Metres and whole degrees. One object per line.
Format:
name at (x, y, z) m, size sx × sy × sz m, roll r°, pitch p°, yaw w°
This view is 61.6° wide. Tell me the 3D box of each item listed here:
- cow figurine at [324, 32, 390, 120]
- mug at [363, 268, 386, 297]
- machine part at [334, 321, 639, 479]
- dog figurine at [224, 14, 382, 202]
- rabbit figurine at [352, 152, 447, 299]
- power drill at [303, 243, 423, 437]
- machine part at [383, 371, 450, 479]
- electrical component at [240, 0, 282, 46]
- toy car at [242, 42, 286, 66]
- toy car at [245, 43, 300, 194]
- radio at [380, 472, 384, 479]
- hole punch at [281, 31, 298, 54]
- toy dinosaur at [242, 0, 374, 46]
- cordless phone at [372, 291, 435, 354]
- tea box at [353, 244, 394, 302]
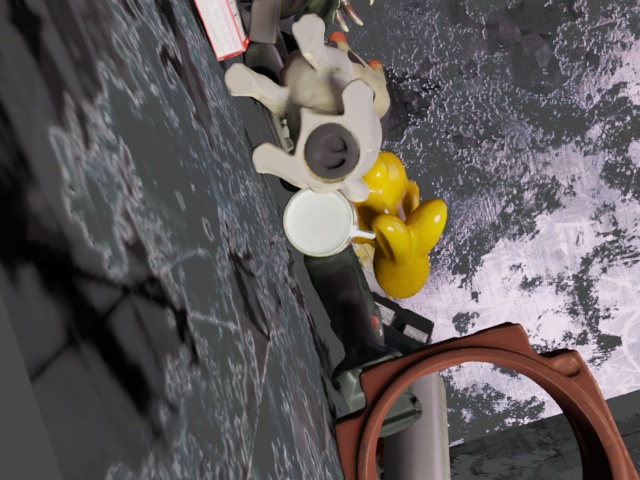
cow figurine at (0.029, -0.204, 0.715) m, size 0.195 × 0.085 × 0.127 m, roll 11°, pitch 56°, yaw -56°
mug at (0.054, 0.071, 0.881) m, size 0.107 × 0.081 × 0.109 m, roll 48°, pitch 26°, yaw -57°
machine part at (0.124, 0.177, 0.415) m, size 0.087 × 0.201 × 0.201 m, roll 51°, pitch 21°, yaw -74°
dog figurine at (0.013, -0.123, 0.538) m, size 0.190 × 0.121 × 0.172 m, roll -31°, pitch 104°, yaw -70°
rabbit figurine at (0.087, -0.015, 0.639) m, size 0.162 × 0.122 × 0.173 m, roll 154°, pitch -82°, yaw -71°
power drill at (0.053, 0.121, 0.618) m, size 0.207 × 0.086 × 0.231 m, roll -93°, pitch 163°, yaw -62°
machine part at (0.115, 0.239, 0.643) m, size 0.243 × 0.079 × 0.079 m, roll -79°, pitch 155°, yaw -50°
electrical component at (-0.058, -0.223, 0.498) m, size 0.102 × 0.045 × 0.078 m, roll -94°, pitch -166°, yaw -63°
toy car at (-0.028, -0.215, 0.761) m, size 0.202 × 0.053 × 0.089 m, roll 20°, pitch 35°, yaw -49°
toy car at (-0.043, -0.140, 0.659) m, size 0.073 × 0.056 × 0.201 m, roll -100°, pitch 170°, yaw -68°
radio at (0.145, 0.388, 0.713) m, size 0.229 × 0.073 × 0.131 m, roll 64°, pitch 8°, yaw -52°
hole punch at (-0.071, -0.293, 0.933) m, size 0.115 × 0.092 × 0.142 m, roll 6°, pitch 65°, yaw -53°
toy dinosaur at (-0.062, -0.341, 0.667) m, size 0.405 × 0.131 × 0.192 m, roll -32°, pitch 111°, yaw -56°
cordless phone at (0.087, 0.183, 0.833) m, size 0.089 × 0.147 × 0.184 m, roll -56°, pitch 170°, yaw -48°
tea box at (0.074, 0.082, 0.977) m, size 0.068 × 0.098 × 0.169 m, roll 46°, pitch 28°, yaw -80°
